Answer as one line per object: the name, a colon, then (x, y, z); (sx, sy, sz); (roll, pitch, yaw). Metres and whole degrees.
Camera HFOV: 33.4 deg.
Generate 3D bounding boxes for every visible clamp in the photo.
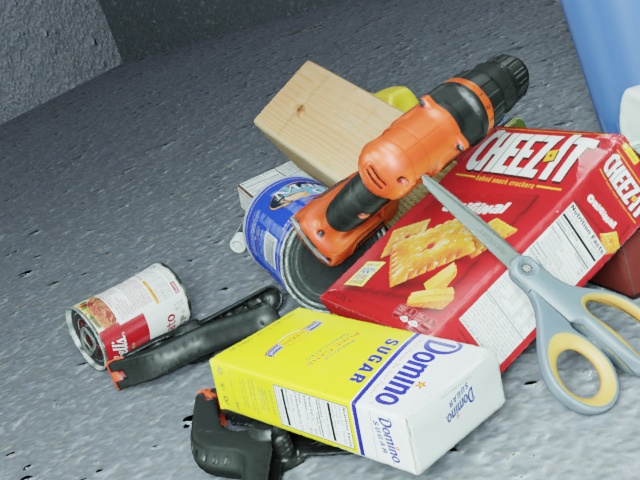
clamp: (-0.017, 0.134, 0.722); (0.164, 0.036, 0.210); (-23, 20, -22)
clamp: (-0.105, 0.088, 0.934); (0.171, 0.039, 0.120); (-27, 1, -6)

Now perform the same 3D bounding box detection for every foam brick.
foam brick: (0.232, 0.005, 0.820); (0.053, 0.051, 0.078); (-25, 19, -17)

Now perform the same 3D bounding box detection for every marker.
marker: (-0.078, -0.026, 1.252); (0.020, 0.020, 0.121); (-11, 30, 24)

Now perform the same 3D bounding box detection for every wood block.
wood block: (0.034, -0.091, 1.046); (0.091, 0.090, 0.206); (-48, 39, -2)

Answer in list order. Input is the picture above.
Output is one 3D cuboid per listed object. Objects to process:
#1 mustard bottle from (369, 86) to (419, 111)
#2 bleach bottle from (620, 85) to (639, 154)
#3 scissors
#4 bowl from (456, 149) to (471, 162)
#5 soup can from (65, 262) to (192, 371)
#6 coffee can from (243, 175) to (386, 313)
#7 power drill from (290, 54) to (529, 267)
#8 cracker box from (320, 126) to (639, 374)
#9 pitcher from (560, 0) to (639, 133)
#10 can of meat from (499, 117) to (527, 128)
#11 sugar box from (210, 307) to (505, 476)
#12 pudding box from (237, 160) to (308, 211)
mustard bottle: (0.058, -0.146, 1.372); (0.058, 0.096, 0.192); (-30, 20, -27)
bleach bottle: (0.420, -0.139, 1.026); (0.250, 0.068, 0.103); (-18, 38, -15)
scissors: (0.130, 0.039, 0.691); (0.202, 0.016, 0.096); (31, 62, 12)
bowl: (0.103, -0.081, 1.101); (0.162, 0.055, 0.162); (-21, 40, 19)
soup can: (-0.183, 0.072, 1.025); (0.102, 0.068, 0.069); (-30, 20, -31)
coffee can: (-0.007, 0.001, 0.994); (0.102, 0.103, 0.140); (-23, 18, -11)
power drill: (0.067, -0.062, 0.841); (0.184, 0.057, 0.188); (-36, -6, -35)
cracker box: (0.123, 0.007, 0.802); (0.213, 0.072, 0.164); (-44, 24, -13)
pitcher: (0.321, -0.229, 1.101); (0.149, 0.243, 0.145); (-26, 19, -20)
can of meat: (0.173, -0.097, 1.174); (0.084, 0.057, 0.101); (-1, 25, 41)
sugar box: (0.020, 0.091, 0.691); (0.177, 0.048, 0.093); (5, 26, 45)
pudding box: (-0.027, -0.044, 1.198); (0.090, 0.039, 0.114); (-28, 39, -22)
